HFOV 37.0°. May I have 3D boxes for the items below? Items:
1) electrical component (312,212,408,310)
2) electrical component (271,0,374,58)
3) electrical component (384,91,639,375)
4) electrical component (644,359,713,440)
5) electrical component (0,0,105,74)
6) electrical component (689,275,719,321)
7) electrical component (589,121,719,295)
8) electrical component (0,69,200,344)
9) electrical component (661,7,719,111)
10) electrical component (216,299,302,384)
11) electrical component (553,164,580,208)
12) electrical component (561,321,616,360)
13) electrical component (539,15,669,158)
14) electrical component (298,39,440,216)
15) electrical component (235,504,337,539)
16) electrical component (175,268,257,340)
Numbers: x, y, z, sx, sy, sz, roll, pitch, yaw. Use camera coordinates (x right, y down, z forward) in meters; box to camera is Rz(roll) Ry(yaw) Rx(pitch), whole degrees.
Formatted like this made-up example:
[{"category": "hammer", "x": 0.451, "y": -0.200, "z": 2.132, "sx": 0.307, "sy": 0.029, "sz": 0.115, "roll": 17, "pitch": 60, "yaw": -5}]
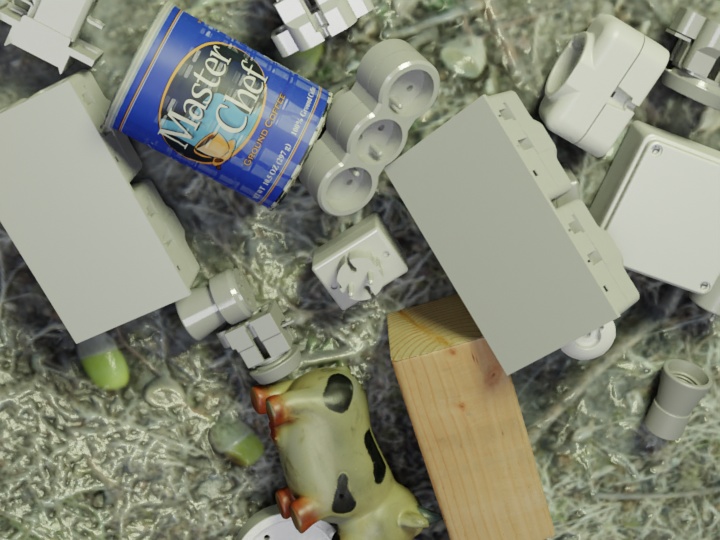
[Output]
[{"category": "electrical component", "x": 0.000, "y": 0.000, "z": 0.872, "sx": 0.066, "sy": 0.076, "sz": 0.047, "roll": -32, "pitch": 110, "yaw": 12}, {"category": "electrical component", "x": -0.037, "y": -0.202, "z": 0.796, "sx": 0.078, "sy": 0.058, "sz": 0.057, "roll": -26, "pitch": 114, "yaw": 10}, {"category": "electrical component", "x": 0.117, "y": -0.030, "z": 0.821, "sx": 0.105, "sy": 0.060, "sz": 0.186, "roll": -34, "pitch": 84, "yaw": 37}, {"category": "electrical component", "x": 0.278, "y": 0.117, "z": 0.949, "sx": 0.044, "sy": 0.044, "sz": 0.065, "roll": 12, "pitch": 117, "yaw": -6}, {"category": "electrical component", "x": -0.228, "y": -0.189, "z": 0.806, "sx": 0.081, "sy": 0.042, "sz": 0.063, "roll": 26, "pitch": 107, "yaw": -12}, {"category": "electrical component", "x": 0.308, "y": 0.003, "z": 0.900, "sx": 0.040, "sy": 0.040, "sz": 0.078, "roll": 20, "pitch": 112, "yaw": -9}, {"category": "electrical component", "x": 0.251, "y": -0.050, "z": 0.867, "sx": 0.109, "sy": 0.056, "sz": 0.108, "roll": 19, "pitch": 112, "yaw": -9}, {"category": "electrical component", "x": -0.218, "y": -0.050, "z": 0.849, "sx": 0.105, "sy": 0.060, "sz": 0.186, "roll": -23, "pitch": 109, "yaw": 12}, {"category": "electrical component", "x": 0.267, "y": -0.158, "z": 0.821, "sx": 0.078, "sy": 0.058, "sz": 0.057, "roll": 21, "pitch": 108, "yaw": -10}, {"category": "electrical component", "x": -0.081, "y": 0.063, "z": 0.916, "sx": 0.066, "sy": 0.048, "sz": 0.055, "roll": -26, "pitch": 104, "yaw": 10}, {"category": "electrical component", "x": 0.140, "y": -0.035, "z": 0.876, "sx": 0.076, "sy": 0.047, "sz": 0.083, "roll": -10, "pitch": 113, "yaw": 3}, {"category": "electrical component", "x": 0.185, "y": 0.043, "z": 0.902, "sx": 0.048, "sy": 0.062, "sz": 0.048, "roll": 0, "pitch": 113, "yaw": -1}, {"category": "electrical component", "x": 0.183, "y": -0.144, "z": 0.827, "sx": 0.059, "sy": 0.053, "sz": 0.095, "roll": 27, "pitch": 110, "yaw": -12}, {"category": "electrical component", "x": -0.002, "y": -0.117, "z": 0.828, "sx": 0.052, "sy": 0.073, "sz": 0.138, "roll": 17, "pitch": 115, "yaw": -41}, {"category": "electrical component", "x": -0.067, "y": 0.267, "z": 0.990, "sx": 0.108, "sy": 0.060, "sz": 0.108, "roll": -1, "pitch": 93, "yaw": -11}, {"category": "electrical component", "x": -0.120, "y": 0.028, "z": 0.899, "sx": 0.055, "sy": 0.045, "sz": 0.045, "roll": -25, "pitch": 112, "yaw": 9}]
